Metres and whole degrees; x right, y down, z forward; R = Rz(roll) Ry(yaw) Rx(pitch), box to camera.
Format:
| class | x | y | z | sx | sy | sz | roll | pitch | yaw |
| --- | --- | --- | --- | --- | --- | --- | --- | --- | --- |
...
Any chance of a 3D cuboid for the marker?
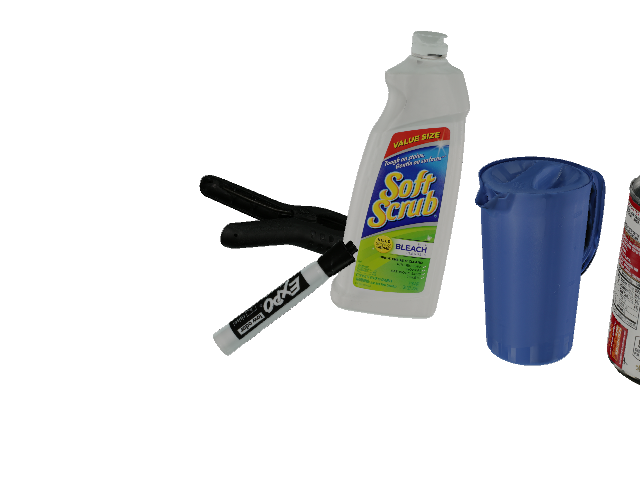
| class | x | y | z | sx | sy | sz | roll | pitch | yaw |
| --- | --- | --- | --- | --- | --- | --- | --- | --- | --- |
| marker | -0.024 | 0.040 | 0.762 | 0.121 | 0.020 | 0.020 | -37 | -3 | 5 |

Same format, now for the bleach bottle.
| class | x | y | z | sx | sy | sz | roll | pitch | yaw |
| --- | --- | --- | --- | --- | --- | --- | --- | --- | --- |
| bleach bottle | 0.073 | -0.059 | 0.947 | 0.102 | 0.251 | 0.068 | 7 | 19 | 3 |

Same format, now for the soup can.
| class | x | y | z | sx | sy | sz | roll | pitch | yaw |
| --- | --- | --- | --- | --- | --- | --- | --- | --- | --- |
| soup can | 0.191 | 0.021 | 0.565 | 0.068 | 0.102 | 0.068 | 1 | 25 | -1 |

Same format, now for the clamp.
| class | x | y | z | sx | sy | sz | roll | pitch | yaw |
| --- | --- | --- | --- | --- | --- | --- | --- | --- | --- |
| clamp | -0.025 | -0.012 | 1.139 | 0.209 | 0.036 | 0.164 | 14 | 20 | -13 |

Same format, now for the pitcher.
| class | x | y | z | sx | sy | sz | roll | pitch | yaw |
| --- | --- | --- | --- | --- | --- | --- | --- | --- | --- |
| pitcher | 0.269 | 0.024 | 1.315 | 0.149 | 0.243 | 0.145 | 3 | 24 | 14 |
